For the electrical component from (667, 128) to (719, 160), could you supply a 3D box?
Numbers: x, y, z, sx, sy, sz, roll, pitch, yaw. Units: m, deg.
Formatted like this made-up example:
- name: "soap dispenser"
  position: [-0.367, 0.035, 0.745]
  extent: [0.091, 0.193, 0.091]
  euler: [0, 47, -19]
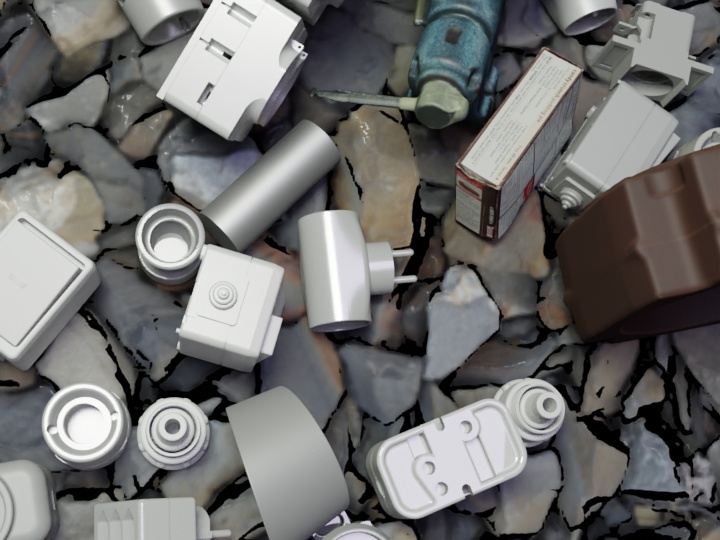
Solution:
- name: "electrical component"
  position: [0.263, -0.075, 0.803]
  extent: [0.055, 0.047, 0.055]
  euler: [2, 77, -9]

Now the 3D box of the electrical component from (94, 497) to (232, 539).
- name: "electrical component"
  position: [-0.119, 0.169, 0.681]
  extent: [0.077, 0.066, 0.047]
  euler: [7, 74, -38]

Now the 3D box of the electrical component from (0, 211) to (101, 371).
- name: "electrical component"
  position: [-0.223, 0.018, 0.697]
  extent: [0.062, 0.061, 0.096]
  euler: [37, 74, 1]

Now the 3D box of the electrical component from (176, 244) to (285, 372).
- name: "electrical component"
  position: [-0.081, 0.027, 0.699]
  extent: [0.061, 0.096, 0.061]
  euler: [17, 75, -5]

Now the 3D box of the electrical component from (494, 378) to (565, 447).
- name: "electrical component"
  position: [0.119, 0.095, 0.733]
  extent: [0.048, 0.062, 0.048]
  euler: [2, 77, -9]

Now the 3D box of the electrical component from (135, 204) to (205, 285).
- name: "electrical component"
  position: [-0.127, -0.016, 0.723]
  extent: [0.045, 0.055, 0.045]
  euler: [2, 77, -9]

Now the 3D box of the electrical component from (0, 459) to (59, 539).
- name: "electrical component"
  position: [-0.239, 0.151, 0.664]
  extent: [0.095, 0.059, 0.053]
  euler: [-9, 79, -11]

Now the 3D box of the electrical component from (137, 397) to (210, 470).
- name: "electrical component"
  position: [-0.120, 0.103, 0.693]
  extent: [0.048, 0.062, 0.048]
  euler: [2, 77, -9]

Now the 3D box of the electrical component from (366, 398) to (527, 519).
- name: "electrical component"
  position: [0.055, 0.126, 0.717]
  extent: [0.095, 0.059, 0.053]
  euler: [-21, 81, -13]

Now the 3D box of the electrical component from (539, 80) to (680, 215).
- name: "electrical component"
  position: [0.181, -0.077, 0.783]
  extent: [0.061, 0.061, 0.096]
  euler: [35, 74, 0]

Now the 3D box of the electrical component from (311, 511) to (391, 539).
- name: "electrical component"
  position: [-0.005, 0.193, 0.693]
  extent: [0.058, 0.057, 0.078]
  euler: [-24, 82, -14]

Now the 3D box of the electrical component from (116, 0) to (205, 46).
- name: "electrical component"
  position: [-0.143, -0.192, 0.763]
  extent: [0.055, 0.055, 0.047]
  euler: [-27, 86, -14]

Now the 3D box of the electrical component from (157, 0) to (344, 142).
- name: "electrical component"
  position: [-0.053, -0.176, 0.717]
  extent: [0.060, 0.105, 0.186]
  euler: [32, 95, -3]

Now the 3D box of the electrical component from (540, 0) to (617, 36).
- name: "electrical component"
  position: [0.179, -0.229, 0.827]
  extent: [0.079, 0.044, 0.077]
  euler: [-17, 81, -13]

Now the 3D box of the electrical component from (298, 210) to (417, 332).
- name: "electrical component"
  position: [0.000, 0.000, 0.745]
  extent: [0.079, 0.044, 0.077]
  euler: [-5, 78, -11]

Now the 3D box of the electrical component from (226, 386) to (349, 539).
- name: "electrical component"
  position: [-0.052, 0.126, 0.681]
  extent: [0.064, 0.099, 0.099]
  euler: [-27, 83, -20]

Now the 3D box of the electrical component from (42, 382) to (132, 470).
- name: "electrical component"
  position: [-0.176, 0.100, 0.692]
  extent: [0.055, 0.047, 0.055]
  euler: [2, 77, -9]

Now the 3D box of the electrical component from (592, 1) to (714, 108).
- name: "electrical component"
  position: [0.226, -0.166, 0.822]
  extent: [0.081, 0.042, 0.063]
  euler: [17, 74, -5]
